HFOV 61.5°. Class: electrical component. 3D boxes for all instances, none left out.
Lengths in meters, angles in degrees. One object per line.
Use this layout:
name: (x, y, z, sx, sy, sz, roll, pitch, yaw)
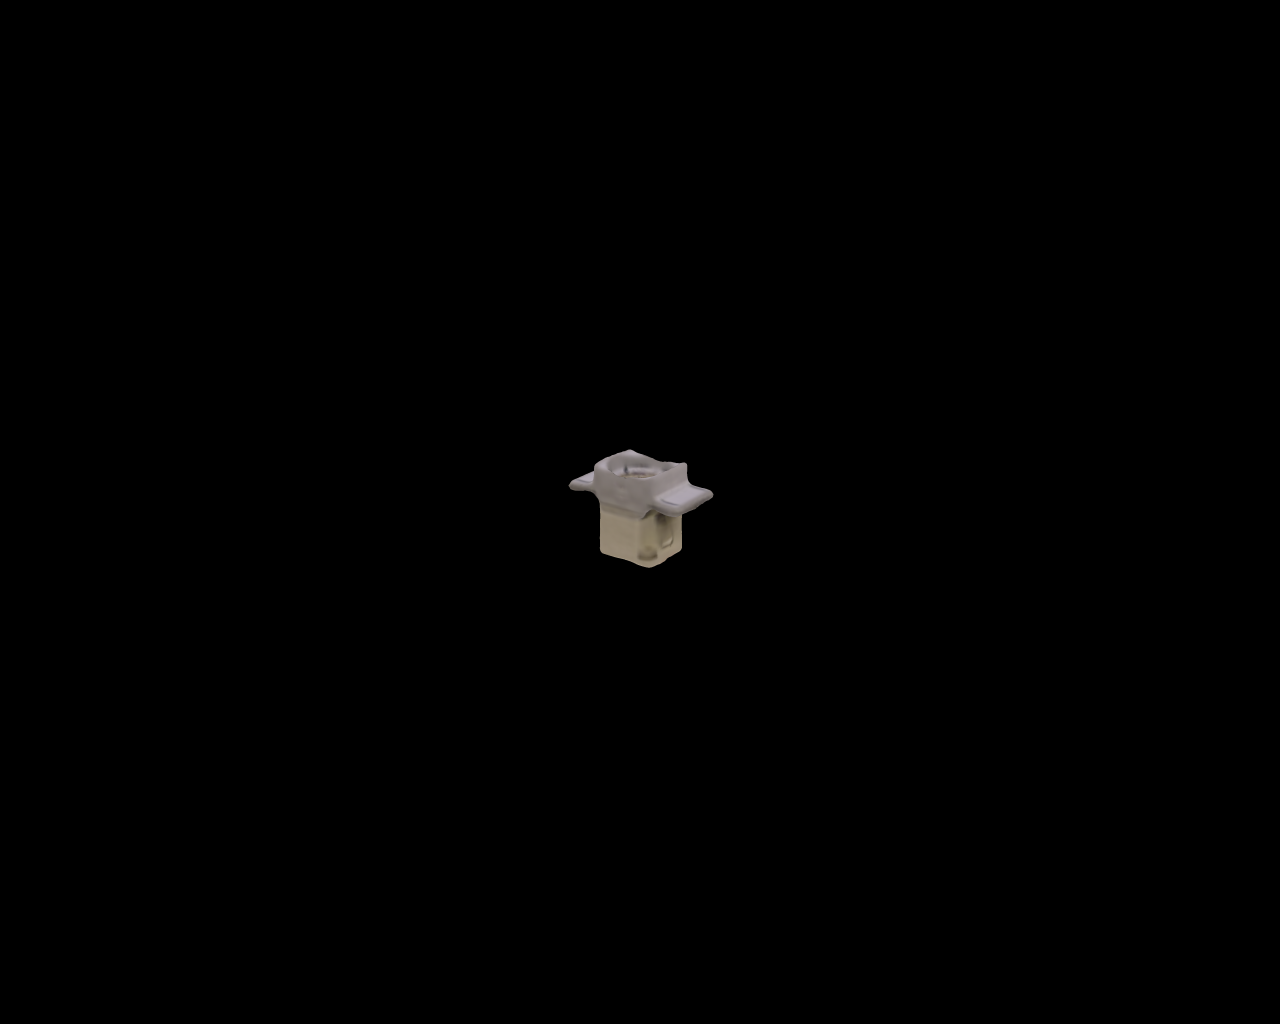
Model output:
electrical component: (0.001, -0.003, 0.650, 0.081, 0.063, 0.042, 16, 27, 34)
